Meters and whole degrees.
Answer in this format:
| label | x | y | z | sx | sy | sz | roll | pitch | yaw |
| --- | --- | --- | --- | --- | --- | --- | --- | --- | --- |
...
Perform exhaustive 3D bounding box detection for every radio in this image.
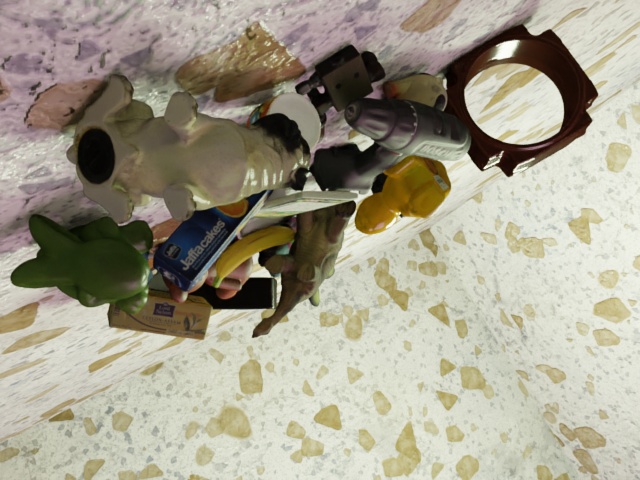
| label | x | y | z | sx | sy | sz | roll | pitch | yaw |
| --- | --- | --- | --- | --- | --- | --- | --- | --- | --- |
| radio | -0.210 | 0.122 | 1.223 | 0.230 | 0.073 | 0.131 | 1 | 173 | 3 |

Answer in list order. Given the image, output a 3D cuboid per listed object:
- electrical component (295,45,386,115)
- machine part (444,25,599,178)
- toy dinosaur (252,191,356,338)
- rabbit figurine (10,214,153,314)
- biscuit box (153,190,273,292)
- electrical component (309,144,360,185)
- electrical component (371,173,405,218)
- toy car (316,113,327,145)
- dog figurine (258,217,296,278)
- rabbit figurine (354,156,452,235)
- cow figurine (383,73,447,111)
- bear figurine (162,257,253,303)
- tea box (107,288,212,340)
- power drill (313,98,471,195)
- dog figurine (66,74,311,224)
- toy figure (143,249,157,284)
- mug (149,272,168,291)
| label | x | y | z | sx | sy | sz | roll | pitch | yaw |
| --- | --- | --- | --- | --- | --- | --- | --- | --- | --- |
| electrical component | 0.025 | -0.190 | 0.642 | 0.102 | 0.045 | 0.078 | -34 | 142 | 9 |
| machine part | 0.310 | -0.220 | 0.854 | 0.201 | 0.201 | 0.087 | -30 | 168 | 1 |
| toy dinosaur | -0.002 | -0.003 | 1.012 | 0.471 | 0.105 | 0.198 | -58 | 167 | -31 |
| rabbit figurine | -0.260 | 0.020 | 0.626 | 0.159 | 0.121 | 0.170 | 18 | 172 | -31 |
| biscuit box | -0.136 | -0.026 | 0.719 | 0.203 | 0.063 | 0.059 | -54 | -178 | -26 |
| electrical component | 0.046 | -0.137 | 0.976 | 0.119 | 0.048 | 0.075 | -21 | 168 | -47 |
| electrical component | 0.176 | -0.120 | 1.206 | 0.115 | 0.134 | 0.058 | -26 | 170 | -11 |
| toy car | -0.075 | -0.119 | 0.686 | 0.202 | 0.053 | 0.089 | -25 | 174 | -36 |
| dog figurine | -0.071 | -0.006 | 1.153 | 0.219 | 0.109 | 0.191 | 71 | 36 | -60 |
| rabbit figurine | 0.130 | -0.079 | 0.924 | 0.173 | 0.122 | 0.162 | -43 | 180 | 26 |
| cow figurine | 0.149 | -0.199 | 0.864 | 0.127 | 0.085 | 0.195 | -21 | 169 | -10 |
| bear figurine | -0.223 | 0.060 | 1.002 | 0.196 | 0.120 | 0.132 | -18 | 169 | -46 |
| tea box | -0.294 | 0.130 | 0.981 | 0.169 | 0.068 | 0.098 | 12 | -179 | -26 |
| power drill | 0.076 | -0.129 | 0.738 | 0.232 | 0.086 | 0.207 | -2 | 162 | -35 |
| dog figurine | -0.118 | -0.081 | 0.523 | 0.190 | 0.173 | 0.121 | -14 | 120 | -63 |
| toy figure | -0.292 | 0.035 | 0.843 | 0.064 | 0.058 | 0.154 | -31 | 168 | -28 |
| mug | -0.300 | 0.096 | 1.083 | 0.107 | 0.081 | 0.109 | -44 | 161 | 23 |
